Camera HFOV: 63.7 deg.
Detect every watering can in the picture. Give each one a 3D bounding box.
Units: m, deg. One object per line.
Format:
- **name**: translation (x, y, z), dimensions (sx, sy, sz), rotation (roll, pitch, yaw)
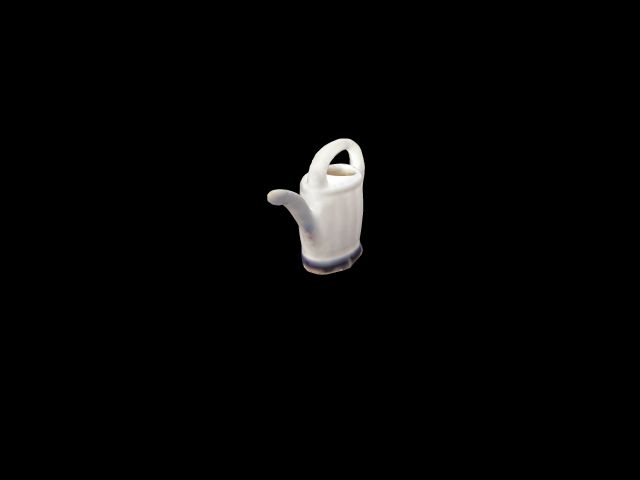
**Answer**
- **watering can**: translation (0.003, -0.043, 0.850), dimensions (0.104, 0.220, 0.353), rotation (10, 25, 22)
